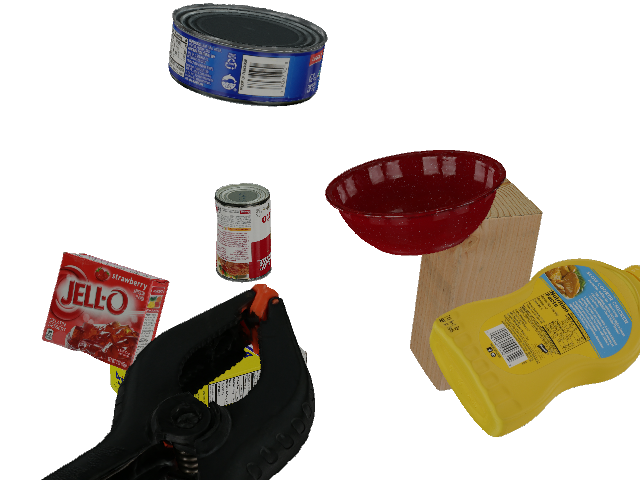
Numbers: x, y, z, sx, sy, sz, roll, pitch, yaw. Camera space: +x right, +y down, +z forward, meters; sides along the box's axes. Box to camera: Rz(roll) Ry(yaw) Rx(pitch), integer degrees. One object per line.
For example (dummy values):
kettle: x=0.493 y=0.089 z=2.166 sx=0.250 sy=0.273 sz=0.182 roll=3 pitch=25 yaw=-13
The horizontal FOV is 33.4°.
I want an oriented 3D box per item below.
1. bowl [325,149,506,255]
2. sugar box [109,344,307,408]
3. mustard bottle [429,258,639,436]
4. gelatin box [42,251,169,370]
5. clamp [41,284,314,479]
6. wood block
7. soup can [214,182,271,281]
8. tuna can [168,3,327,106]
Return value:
bowl: x=0.088 y=-0.030 z=0.960 sx=0.162 sy=0.055 sz=0.162 roll=-9 pitch=22 yaw=3
sugar box: x=-0.111 y=0.128 z=1.066 sx=0.175 sy=0.048 sz=0.093 roll=-16 pitch=32 yaw=-30
mustard bottle: x=0.185 y=0.065 z=0.801 sx=0.191 sy=0.096 sz=0.058 roll=-24 pitch=-30 yaw=-16
gelatin box: x=-0.169 y=0.055 z=0.834 sx=0.089 sy=0.073 sz=0.030 roll=16 pitch=2 yaw=24
clamp: x=-0.043 y=0.086 z=0.403 sx=0.120 sy=0.039 sz=0.171 roll=24 pitch=49 yaw=17
wood block: x=0.161 y=0.047 z=1.138 sx=0.090 sy=0.206 sz=0.090 roll=-5 pitch=29 yaw=-16
soup can: x=-0.093 y=-0.010 z=1.284 sx=0.068 sy=0.102 sz=0.068 roll=1 pitch=26 yaw=0
tuna can: x=-0.041 y=-0.104 z=0.591 sx=0.086 sy=0.034 sz=0.086 roll=8 pitch=25 yaw=-4
